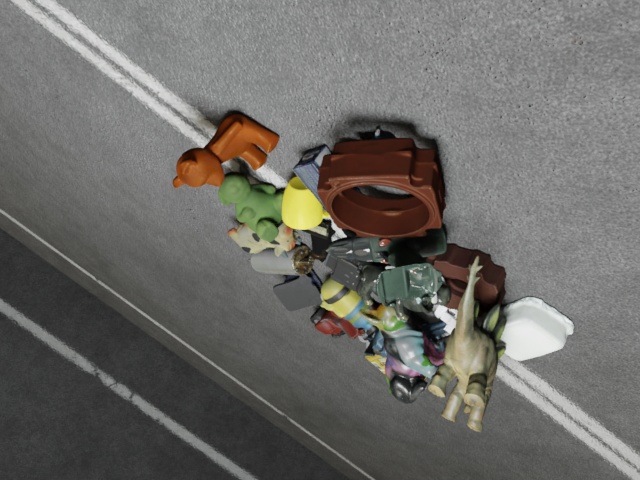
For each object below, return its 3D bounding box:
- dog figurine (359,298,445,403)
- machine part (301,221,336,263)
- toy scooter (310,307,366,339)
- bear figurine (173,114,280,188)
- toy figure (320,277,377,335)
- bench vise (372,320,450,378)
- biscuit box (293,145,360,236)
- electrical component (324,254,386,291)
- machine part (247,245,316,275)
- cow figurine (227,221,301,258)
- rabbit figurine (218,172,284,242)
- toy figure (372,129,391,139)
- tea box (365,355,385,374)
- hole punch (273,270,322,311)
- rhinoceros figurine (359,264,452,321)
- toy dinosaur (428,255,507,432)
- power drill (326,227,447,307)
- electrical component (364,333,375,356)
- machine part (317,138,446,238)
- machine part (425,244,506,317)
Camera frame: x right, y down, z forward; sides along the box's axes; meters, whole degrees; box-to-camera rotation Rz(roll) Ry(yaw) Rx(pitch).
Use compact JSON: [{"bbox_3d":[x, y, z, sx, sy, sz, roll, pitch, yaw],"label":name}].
[{"bbox_3d":[0.166,0.229,1.185,0.219,0.108,0.191,42,117,9],"label":"dog figurine"},{"bbox_3d":[-0.003,-0.004,1.264,0.084,0.039,0.138,13,143,17],"label":"machine part"},{"bbox_3d":[0.055,0.230,1.497,0.135,0.075,0.184,42,146,-2],"label":"toy scooter"},{"bbox_3d":[-0.191,-0.159,1.066,0.132,0.196,0.120,37,147,-7],"label":"bear figurine"},{"bbox_3d":[0.082,0.162,1.376,0.180,0.082,0.089,40,131,3],"label":"toy figure"},{"bbox_3d":[0.252,0.228,1.278,0.241,0.129,0.223,-28,106,34],"label":"bench vise"},{"bbox_3d":[0.035,-0.091,1.078,0.063,0.059,0.202,-8,130,47],"label":"biscuit box"},{"bbox_3d":[0.078,0.065,1.263,0.134,0.058,0.114,28,147,9],"label":"electrical component"},{"bbox_3d":[-0.100,0.051,1.395,0.243,0.079,0.079,-2,134,46],"label":"machine part"},{"bbox_3d":[-0.134,-0.010,1.334,0.127,0.085,0.195,51,144,-16],"label":"cow figurine"},{"bbox_3d":[-0.159,-0.102,1.201,0.159,0.121,0.170,34,174,46],"label":"rabbit figurine"},{"bbox_3d":[0.073,-0.147,0.968,0.064,0.058,0.154,22,158,-33],"label":"toy figure"},{"bbox_3d":[0.215,0.316,1.475,0.098,0.068,0.170,43,148,-15],"label":"tea box"},{"bbox_3d":[-0.054,0.120,1.458,0.116,0.092,0.142,-15,126,18],"label":"hole punch"},{"bbox_3d":[0.172,0.097,1.091,0.191,0.073,0.112,15,120,27],"label":"rhinoceros figurine"},{"bbox_3d":[0.287,0.219,1.022,0.105,0.198,0.470,15,148,25],"label":"toy dinosaur"},{"bbox_3d":[0.129,0.040,0.991,0.232,0.207,0.085,-10,109,3],"label":"power drill"},{"bbox_3d":[0.164,0.261,1.398,0.075,0.119,0.047,-4,133,43],"label":"electrical component"},{"bbox_3d":[0.108,-0.081,0.927,0.202,0.087,0.200,2,153,21],"label":"machine part"},{"bbox_3d":[0.288,0.084,1.089,0.180,0.056,0.179,25,148,17],"label":"machine part"}]
